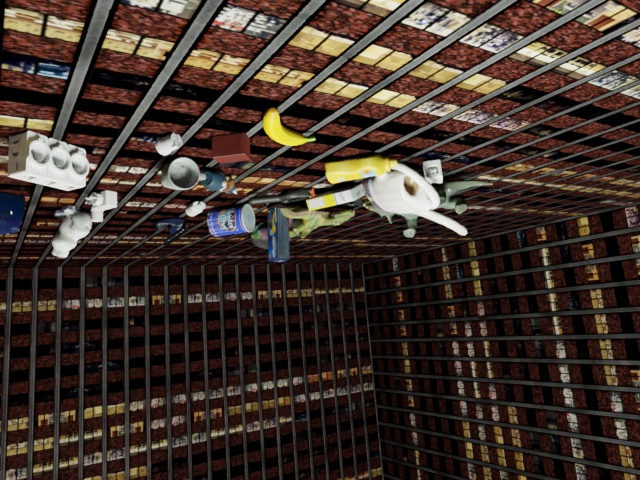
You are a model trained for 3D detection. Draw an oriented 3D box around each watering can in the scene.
[{"bbox_3d":[0.272,-0.117,1.535,0.343,0.105,0.224,42,-22,-27],"label":"watering can"}]

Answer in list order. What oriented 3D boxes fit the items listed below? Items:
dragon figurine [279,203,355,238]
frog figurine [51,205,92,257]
[{"bbox_3d":[0.006,-0.095,1.884,0.242,0.123,0.408,-12,-7,6],"label":"dragon figurine"},{"bbox_3d":[-0.818,-0.023,1.697,0.137,0.161,0.122,-9,-10,21],"label":"frog figurine"}]
